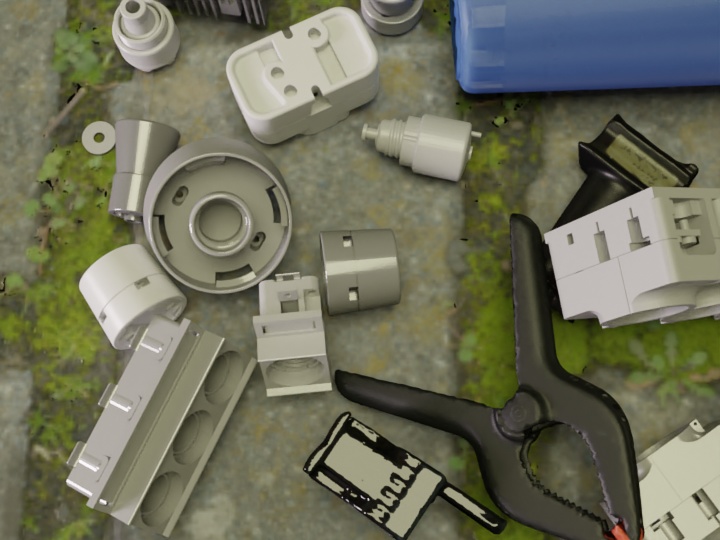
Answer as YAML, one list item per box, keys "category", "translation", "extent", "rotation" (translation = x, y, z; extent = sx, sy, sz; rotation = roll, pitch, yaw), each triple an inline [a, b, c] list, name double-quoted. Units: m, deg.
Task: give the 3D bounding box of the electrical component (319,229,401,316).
- category: "electrical component"
  translation: [0.000, 0.000, 0.698]
  extent: [0.047, 0.055, 0.055]
  rotation: [-6, 77, -4]

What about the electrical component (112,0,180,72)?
- category: "electrical component"
  translation: [-0.148, -0.166, 0.736]
  extent: [0.043, 0.062, 0.043]
  rotation: [0, 77, 1]

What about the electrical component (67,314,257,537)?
- category: "electrical component"
  translation: [-0.125, 0.094, 0.670]
  extent: [0.063, 0.079, 0.121]
  rotation: [19, 77, 31]

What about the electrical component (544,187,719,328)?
- category: "electrical component"
  translation: [0.200, -0.005, 0.642]
  extent: [0.150, 0.089, 0.061]
  rotation: [-2, 76, -33]

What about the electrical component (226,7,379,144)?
- category: "electrical component"
  translation: [-0.037, -0.128, 0.725]
  extent: [0.095, 0.059, 0.053]
  rotation: [-25, 77, -4]

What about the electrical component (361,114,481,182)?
- category: "electrical component"
  translation: [0.040, -0.085, 0.723]
  extent: [0.078, 0.040, 0.040]
  rotation: [12, 77, 5]

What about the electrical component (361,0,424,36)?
- category: "electrical component"
  translation: [0.022, -0.192, 0.741]
  extent: [0.045, 0.055, 0.045]
  rotation: [0, 77, 1]

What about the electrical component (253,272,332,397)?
- category: "electrical component"
  translation: [-0.042, 0.040, 0.682]
  extent: [0.042, 0.081, 0.063]
  rotation: [-5, 54, 0]

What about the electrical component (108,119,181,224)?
- category: "electrical component"
  translation: [-0.148, -0.064, 0.724]
  extent: [0.044, 0.044, 0.065]
  rotation: [7, 82, 3]

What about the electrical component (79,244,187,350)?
- category: "electrical component"
  translation: [-0.149, 0.016, 0.698]
  extent: [0.055, 0.055, 0.047]
  rotation: [-36, 75, -7]

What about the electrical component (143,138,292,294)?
- category: "electrical component"
  translation: [-0.091, -0.035, 0.699]
  extent: [0.099, 0.064, 0.099]
  rotation: [-2, 101, -10]

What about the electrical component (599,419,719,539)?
- category: "electrical component"
  translation: [0.198, 0.133, 0.662]
  extent: [0.089, 0.050, 0.055]
  rotation: [-34, 78, -5]
